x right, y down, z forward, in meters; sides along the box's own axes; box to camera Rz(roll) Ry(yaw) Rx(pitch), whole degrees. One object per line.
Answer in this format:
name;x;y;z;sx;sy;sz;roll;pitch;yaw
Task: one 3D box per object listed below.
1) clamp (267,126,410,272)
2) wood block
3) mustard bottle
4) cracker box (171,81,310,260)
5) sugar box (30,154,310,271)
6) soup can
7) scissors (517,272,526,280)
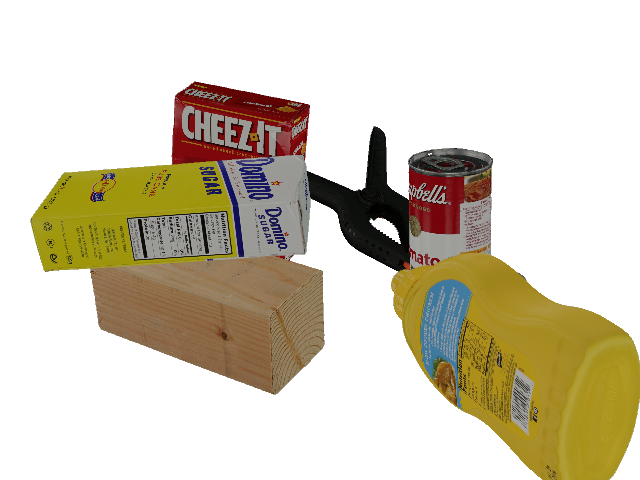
clamp;0.040;-0.042;1.194;0.164;0.210;0.036;-13;-37;-23
wood block;-0.108;0.058;1.009;0.206;0.091;0.090;17;35;27
mustard bottle;0.100;0.061;0.631;0.058;0.096;0.192;-13;27;-27
cracker box;-0.109;-0.083;1.387;0.164;0.214;0.072;13;28;14
sugar box;-0.096;-0.021;0.724;0.176;0.048;0.093;-7;24;4
soup can;0.106;-0.018;0.874;0.068;0.102;0.068;-2;21;1
scissors;0.166;0.054;1.287;0.201;0.016;0.096;-8;39;-36
